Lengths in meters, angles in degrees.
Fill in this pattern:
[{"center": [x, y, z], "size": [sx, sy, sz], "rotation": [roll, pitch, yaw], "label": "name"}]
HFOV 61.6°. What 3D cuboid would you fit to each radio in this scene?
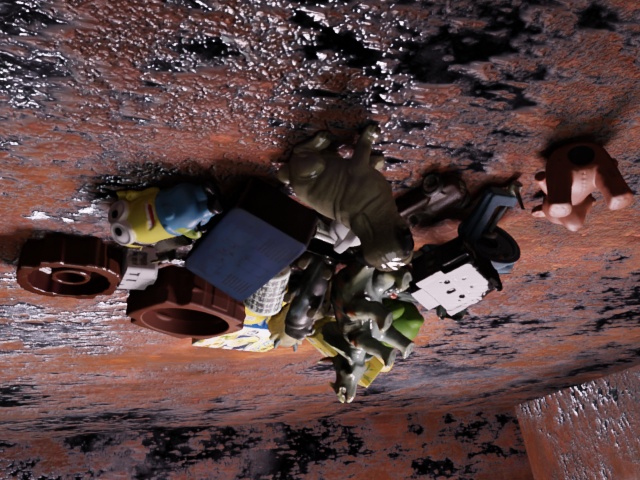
[{"center": [-0.118, 0.005, 0.870], "size": [0.131, 0.073, 0.229], "rotation": [34, 137, -16], "label": "radio"}]

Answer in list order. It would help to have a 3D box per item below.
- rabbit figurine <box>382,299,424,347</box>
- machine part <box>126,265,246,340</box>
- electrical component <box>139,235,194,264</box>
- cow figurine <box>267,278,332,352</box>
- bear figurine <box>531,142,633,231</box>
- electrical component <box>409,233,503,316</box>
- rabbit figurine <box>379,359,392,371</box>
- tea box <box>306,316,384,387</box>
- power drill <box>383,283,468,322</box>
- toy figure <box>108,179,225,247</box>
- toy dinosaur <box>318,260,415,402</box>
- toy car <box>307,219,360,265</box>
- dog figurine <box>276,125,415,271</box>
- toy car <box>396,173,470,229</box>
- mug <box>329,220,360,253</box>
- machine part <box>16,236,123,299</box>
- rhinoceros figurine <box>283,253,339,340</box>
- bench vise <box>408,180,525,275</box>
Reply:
[{"center": [0.136, 0.190, 1.210], "size": [0.170, 0.121, 0.159], "rotation": [5, 177, -24], "label": "rabbit figurine"}, {"center": [-0.264, 0.128, 1.079], "size": [0.201, 0.087, 0.200], "rotation": [-21, 145, 35], "label": "machine part"}, {"center": [-0.260, 0.004, 0.908], "size": [0.078, 0.045, 0.102], "rotation": [-7, 153, 2], "label": "electrical component"}, {"center": [-0.049, 0.167, 1.192], "size": [0.085, 0.127, 0.195], "rotation": [20, 141, -33], "label": "cow figurine"}, {"center": [0.406, -0.063, 0.862], "size": [0.120, 0.132, 0.195], "rotation": [-6, 148, 12], "label": "bear figurine"}, {"center": [0.221, 0.066, 0.910], "size": [0.134, 0.058, 0.114], "rotation": [-34, 121, 29], "label": "electrical component"}, {"center": [0.134, 0.238, 1.332], "size": [0.162, 0.173, 0.122], "rotation": [10, 153, -38], "label": "rabbit figurine"}, {"center": [0.053, 0.252, 1.229], "size": [0.169, 0.068, 0.098], "rotation": [43, 164, -8], "label": "tea box"}, {"center": [0.187, 0.107, 1.111], "size": [0.232, 0.086, 0.207], "rotation": [14, 174, -43], "label": "power drill"}, {"center": [-0.228, -0.036, 0.801], "size": [0.180, 0.082, 0.089], "rotation": [-16, 151, 11], "label": "toy figure"}, {"center": [0.076, 0.130, 1.036], "size": [0.192, 0.131, 0.404], "rotation": [17, 126, 32], "label": "toy dinosaur"}, {"center": [-0.002, -0.003, 0.952], "size": [0.201, 0.056, 0.073], "rotation": [20, 148, -40], "label": "toy car"}, {"center": [0.032, -0.042, 0.733], "size": [0.172, 0.190, 0.121], "rotation": [-15, 152, 17], "label": "dog figurine"}, {"center": [0.157, -0.047, 0.910], "size": [0.202, 0.053, 0.089], "rotation": [-30, 148, 36], "label": "toy car"}, {"center": [0.055, -0.022, 0.876], "size": [0.081, 0.109, 0.107], "rotation": [29, 154, -8], "label": "mug"}, {"center": [-0.438, 0.051, 0.944], "size": [0.179, 0.056, 0.179], "rotation": [-5, 154, -3], "label": "machine part"}, {"center": [-0.024, 0.109, 1.060], "size": [0.073, 0.190, 0.112], "rotation": [22, -168, 8], "label": "rhinoceros figurine"}, {"center": [0.272, -0.008, 0.955], "size": [0.224, 0.129, 0.240], "rotation": [10, 129, -13], "label": "bench vise"}]
